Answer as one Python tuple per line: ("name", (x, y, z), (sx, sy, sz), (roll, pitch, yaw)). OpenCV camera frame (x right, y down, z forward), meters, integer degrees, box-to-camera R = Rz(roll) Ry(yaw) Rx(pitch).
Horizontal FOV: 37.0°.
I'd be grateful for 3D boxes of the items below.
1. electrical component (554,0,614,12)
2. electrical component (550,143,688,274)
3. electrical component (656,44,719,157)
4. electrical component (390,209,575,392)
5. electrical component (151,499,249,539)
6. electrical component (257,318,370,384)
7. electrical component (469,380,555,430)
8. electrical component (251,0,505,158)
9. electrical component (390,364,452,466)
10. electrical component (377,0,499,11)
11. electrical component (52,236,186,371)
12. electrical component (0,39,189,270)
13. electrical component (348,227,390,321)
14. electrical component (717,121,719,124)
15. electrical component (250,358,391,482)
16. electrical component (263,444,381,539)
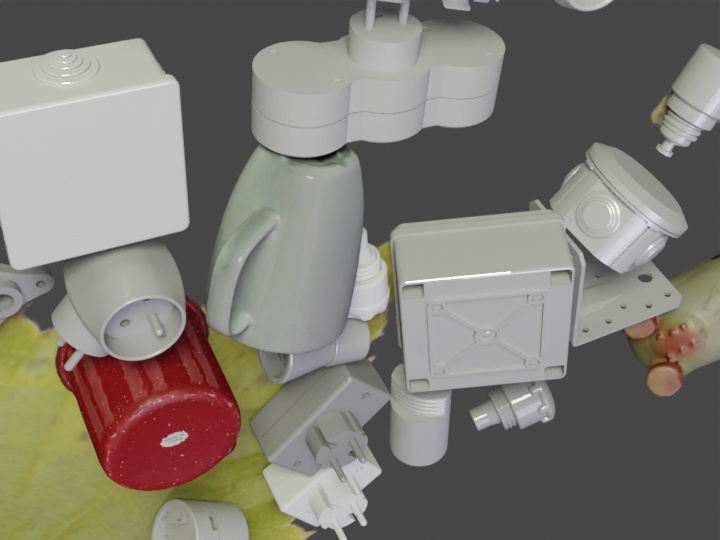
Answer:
("electrical component", (0.109, -0.165, 0.556), (0.048, 0.055, 0.066), (-42, 138, 9))
("electrical component", (0.167, -0.040, 0.694), (0.080, 0.080, 0.051), (19, 122, -42))
("electrical component", (0.217, -0.108, 0.690), (0.040, 0.040, 0.078), (9, 124, -37))
("electrical component", (0.077, 0.022, 0.687), (0.109, 0.056, 0.108), (-6, 135, 1))
("electrical component", (-0.111, 0.188, 0.751), (0.047, 0.055, 0.055), (11, 122, -43))
("electrical component", (-0.027, 0.045, 0.680), (0.065, 0.044, 0.044), (-8, 133, -32))
("electrical component", (0.114, 0.102, 0.821), (0.062, 0.048, 0.048), (-25, 138, 1))
("electrical component", (0.012, -0.109, 0.550), (0.138, 0.052, 0.073), (-14, 135, -22))
("electrical component", (0.043, 0.099, 0.772), (0.043, 0.043, 0.081), (-18, 136, -17))
("electrical component", (0.021, -0.162, 0.496), (0.121, 0.078, 0.063), (-2, 151, -31))
("electrical component", (-0.133, 0.018, 0.559), (0.043, 0.077, 0.079), (24, 114, -44))
("electrical component", (-0.133, -0.057, 0.511), (0.100, 0.048, 0.099), (-15, 135, -20))
("electrical component", (0.000, 0.000, 0.659), (0.035, 0.035, 0.061), (-19, 134, -16))
("electrical component", (0.292, -0.092, 0.710), (0.100, 0.100, 0.048), (24, 101, -44))
("electrical component", (-0.019, 0.106, 0.715), (0.083, 0.075, 0.047), (-46, 137, 13))
("electrical component", (-0.019, 0.157, 0.761), (0.066, 0.076, 0.047), (-42, 138, 9))
